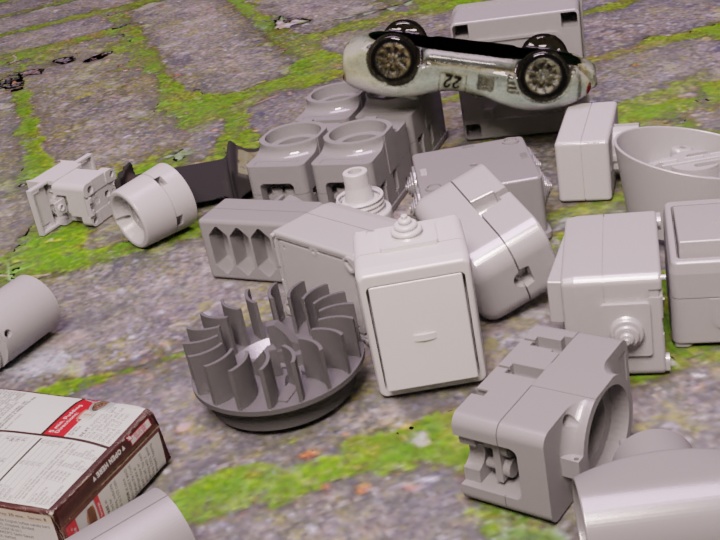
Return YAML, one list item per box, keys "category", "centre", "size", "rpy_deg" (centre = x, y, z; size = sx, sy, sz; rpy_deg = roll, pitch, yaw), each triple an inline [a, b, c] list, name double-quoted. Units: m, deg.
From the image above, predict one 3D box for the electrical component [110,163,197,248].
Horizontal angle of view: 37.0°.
- category: "electrical component"
  centre: [-0.164, -0.050, 0.848]
  size: [0.047, 0.055, 0.055]
  rpy_deg: [-34, 34, -32]

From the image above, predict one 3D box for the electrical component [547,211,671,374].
- category: "electrical component"
  centre: [0.137, 0.015, 0.595]
  size: [0.061, 0.061, 0.096]
  rpy_deg: [-3, 27, 15]

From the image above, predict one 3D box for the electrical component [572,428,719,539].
- category: "electrical component"
  centre: [0.130, 0.095, 0.461]
  size: [0.077, 0.043, 0.079]
  rpy_deg: [-8, 26, 5]

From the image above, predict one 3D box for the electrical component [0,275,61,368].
- category: "electrical component"
  centre: [-0.241, 0.041, 0.707]
  size: [0.043, 0.043, 0.081]
  rpy_deg: [5, 31, 29]

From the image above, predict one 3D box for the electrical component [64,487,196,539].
- category: "electrical component"
  centre: [-0.116, 0.135, 0.473]
  size: [0.081, 0.043, 0.043]
  rpy_deg: [-28, 31, -30]

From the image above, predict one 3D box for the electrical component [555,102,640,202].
- category: "electrical component"
  centre: [0.190, -0.090, 0.800]
  size: [0.076, 0.047, 0.083]
  rpy_deg: [-1, 28, 19]

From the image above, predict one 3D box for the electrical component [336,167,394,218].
- category: "electrical component"
  centre: [0.001, -0.041, 0.758]
  size: [0.048, 0.062, 0.048]
  rpy_deg: [-9, 27, 4]

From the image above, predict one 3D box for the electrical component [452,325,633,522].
- category: "electrical component"
  centre: [0.093, 0.071, 0.513]
  size: [0.056, 0.050, 0.089]
  rpy_deg: [9, 33, 36]

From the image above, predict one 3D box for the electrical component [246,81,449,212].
- category: "electrical component"
  centre: [-0.006, -0.103, 0.886]
  size: [0.105, 0.060, 0.186]
  rpy_deg: [1, 29, 22]

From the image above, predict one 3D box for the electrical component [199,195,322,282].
- category: "electrical component"
  centre: [-0.058, -0.030, 0.774]
  size: [0.083, 0.047, 0.075]
  rpy_deg: [4, 30, 27]

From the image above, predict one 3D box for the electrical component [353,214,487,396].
- category: "electrical component"
  centre: [0.032, 0.016, 0.594]
  size: [0.062, 0.096, 0.061]
  rpy_deg: [-10, 29, 3]

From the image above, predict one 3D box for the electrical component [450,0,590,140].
- category: "electrical component"
  centre: [0.138, -0.173, 0.918]
  size: [0.109, 0.108, 0.056]
  rpy_deg: [-4, 30, 13]

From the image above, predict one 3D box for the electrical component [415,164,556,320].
- category: "electrical component"
  centre: [0.075, -0.016, 0.671]
  size: [0.059, 0.053, 0.095]
  rpy_deg: [-30, 37, -2]

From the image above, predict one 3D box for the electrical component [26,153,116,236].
- category: "electrical component"
  centre: [-0.241, -0.064, 0.919]
  size: [0.064, 0.042, 0.081]
  rpy_deg: [6, 32, 28]

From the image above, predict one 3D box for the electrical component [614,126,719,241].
- category: "electrical component"
  centre: [0.221, -0.061, 0.711]
  size: [0.099, 0.064, 0.099]
  rpy_deg: [-9, 26, 4]

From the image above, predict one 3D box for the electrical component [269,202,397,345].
- category: "electrical component"
  centre: [0.000, 0.000, 0.677]
  size: [0.061, 0.061, 0.096]
  rpy_deg: [-31, 33, -35]

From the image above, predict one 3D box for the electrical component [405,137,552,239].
- category: "electrical component"
  centre: [0.084, -0.054, 0.768]
  size: [0.100, 0.048, 0.099]
  rpy_deg: [-9, 26, 3]

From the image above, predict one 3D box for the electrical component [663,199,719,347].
- category: "electrical component"
  centre: [0.207, -0.007, 0.614]
  size: [0.062, 0.061, 0.096]
  rpy_deg: [-3, 27, 15]
